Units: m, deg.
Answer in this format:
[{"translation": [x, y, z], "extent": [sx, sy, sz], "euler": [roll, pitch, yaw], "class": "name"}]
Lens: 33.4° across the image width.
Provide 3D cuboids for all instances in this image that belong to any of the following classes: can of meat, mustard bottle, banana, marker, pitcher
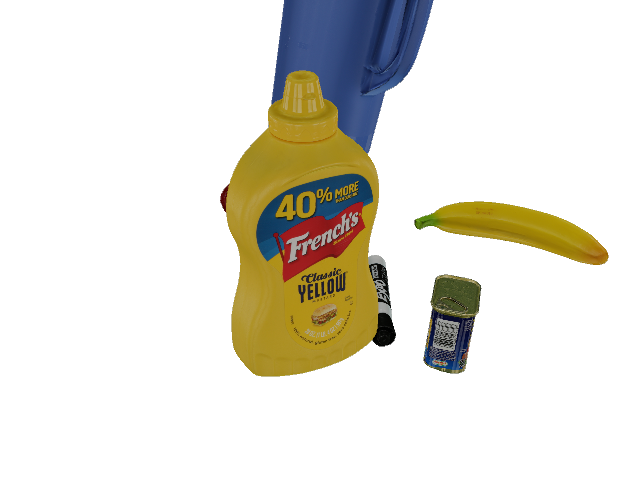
[{"translation": [0.159, 0.102, 1.300], "extent": [0.057, 0.084, 0.102], "euler": [10, 24, 7], "class": "can of meat"}, {"translation": [-0.010, -0.012, 0.656], "extent": [0.096, 0.192, 0.058], "euler": [-14, 33, -22], "class": "mustard bottle"}, {"translation": [0.200, -0.009, 1.101], "extent": [0.198, 0.037, 0.069], "euler": [10, 37, 21], "class": "banana"}, {"translation": [0.047, 0.047, 0.853], "extent": [0.020, 0.020, 0.121], "euler": [0, 27, -1], "class": "marker"}, {"translation": [0.026, -0.202, 1.065], "extent": [0.145, 0.243, 0.149], "euler": [11, 19, -1], "class": "pitcher"}]

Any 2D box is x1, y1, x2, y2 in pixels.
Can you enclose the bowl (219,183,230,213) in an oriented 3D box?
[{"translation": [-0.027, -0.015, 1.118], "extent": [0.162, 0.055, 0.162], "euler": [6, 27, -3], "class": "bowl"}]
